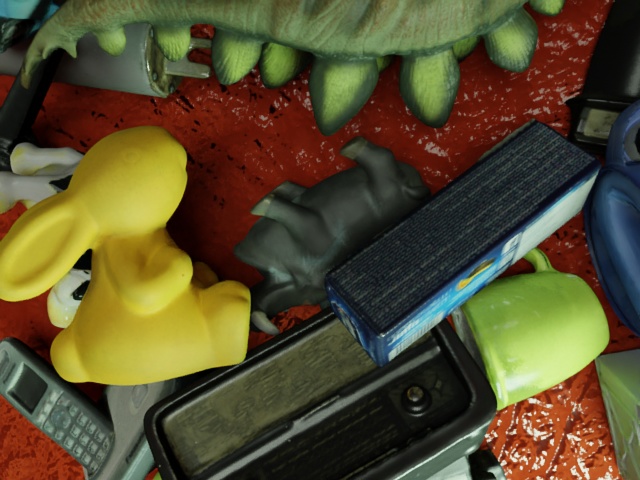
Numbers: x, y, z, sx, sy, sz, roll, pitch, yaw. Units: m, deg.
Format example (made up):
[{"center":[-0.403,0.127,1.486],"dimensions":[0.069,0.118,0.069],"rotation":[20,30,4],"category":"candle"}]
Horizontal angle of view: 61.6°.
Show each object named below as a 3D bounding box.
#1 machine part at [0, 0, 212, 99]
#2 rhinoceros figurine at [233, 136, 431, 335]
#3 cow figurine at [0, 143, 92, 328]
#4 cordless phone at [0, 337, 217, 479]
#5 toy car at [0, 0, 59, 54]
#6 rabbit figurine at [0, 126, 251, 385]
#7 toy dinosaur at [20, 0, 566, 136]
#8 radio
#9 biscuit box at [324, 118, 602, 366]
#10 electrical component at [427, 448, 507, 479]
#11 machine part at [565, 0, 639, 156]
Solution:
[{"center":[-0.203,-0.168,0.445],"dimensions":[0.243,0.079,0.079],"rotation":[10,97,9],"category":"machine part"},{"center":[-0.001,-0.001,0.438],"dimensions":[0.190,0.073,0.112],"rotation":[-39,100,9],"category":"rhinoceros figurine"},{"center":[-0.198,0.005,0.452],"dimensions":[0.098,0.068,0.167],"rotation":[1,126,1],"category":"cow figurine"},{"center":[-0.198,0.119,0.473],"dimensions":[0.184,0.088,0.146],"rotation":[33,100,8],"category":"cordless phone"},{"center":[-0.208,-0.207,0.350],"dimensions":[0.109,0.162,0.103],"rotation":[50,56,-12],"category":"toy car"},{"center":[-0.138,0.006,0.384],"dimensions":[0.162,0.122,0.173],"rotation":[-4,105,-19],"category":"rabbit figurine"},{"center":[0.022,-0.167,0.345],"dimensions":[0.472,0.105,0.198],"rotation":[-1,133,0],"category":"toy dinosaur"},{"center":[0.003,0.134,0.392],"dimensions":[0.230,0.073,0.131],"rotation":[-29,57,-6],"category":"radio"},{"center":[0.099,0.000,0.379],"dimensions":[0.203,0.059,0.063],"rotation":[-35,59,-12],"category":"biscuit box"},{"center":[0.091,0.224,0.444],"dimensions":[0.134,0.058,0.114],"rotation":[-15,95,1],"category":"electrical component"},{"center":[0.235,-0.128,0.402],"dimensions":[0.084,0.039,0.138],"rotation":[9,99,16],"category":"machine part"}]
